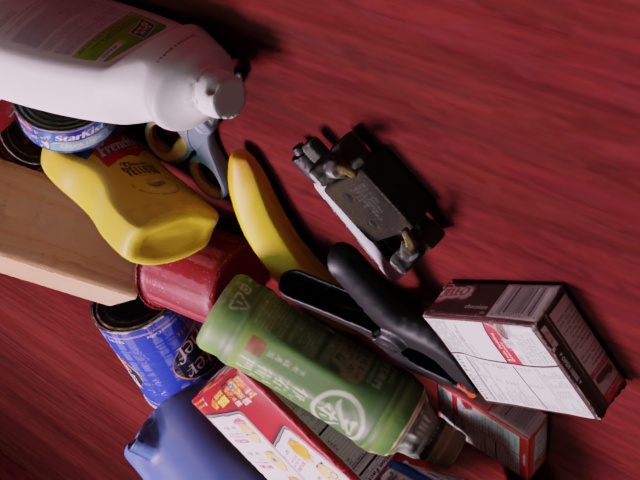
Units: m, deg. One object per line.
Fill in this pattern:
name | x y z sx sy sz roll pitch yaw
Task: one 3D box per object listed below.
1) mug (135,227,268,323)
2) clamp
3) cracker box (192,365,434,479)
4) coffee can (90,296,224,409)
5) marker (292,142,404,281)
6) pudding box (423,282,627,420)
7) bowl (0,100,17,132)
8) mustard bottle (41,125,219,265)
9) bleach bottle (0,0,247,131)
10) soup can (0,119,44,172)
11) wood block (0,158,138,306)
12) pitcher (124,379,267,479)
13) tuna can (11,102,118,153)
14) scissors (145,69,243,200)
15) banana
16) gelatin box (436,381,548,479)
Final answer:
mug | -0.094 0.031 0.941 0.082 0.093 0.117 19 179 31
clamp | 0.054 0.058 0.778 0.171 0.039 0.120 28 164 -3
cracker box | -0.002 0.183 0.960 0.213 0.072 0.164 45 152 -1
coffee can | -0.167 0.102 1.131 0.103 0.102 0.140 22 148 38
marker | 0.021 -0.020 0.753 0.121 0.020 0.020 50 154 -16
pudding box | 0.134 0.072 0.714 0.090 0.039 0.114 52 156 -21
bowl | -0.276 -0.152 0.876 0.055 0.162 0.162 -4 147 -1
mustard bottle | -0.177 -0.058 0.894 0.192 0.096 0.058 42 123 28
bleach bottle | -0.152 -0.121 0.746 0.251 0.102 0.068 22 150 39
soup can | -0.281 -0.096 1.022 0.068 0.068 0.102 48 156 -12
wood block | -0.271 -0.012 1.012 0.205 0.090 0.091 20 165 -23
pitcher | -0.074 0.267 1.074 0.243 0.149 0.145 50 159 25
tuna can | -0.202 -0.113 0.854 0.086 0.086 0.034 34 156 17
scissors | -0.078 -0.075 0.816 0.096 0.016 0.202 50 155 -18
banana | -0.015 0.011 0.845 0.070 0.037 0.197 -30 109 40
gelatin box | 0.134 0.139 0.833 0.089 0.030 0.073 31 154 29
